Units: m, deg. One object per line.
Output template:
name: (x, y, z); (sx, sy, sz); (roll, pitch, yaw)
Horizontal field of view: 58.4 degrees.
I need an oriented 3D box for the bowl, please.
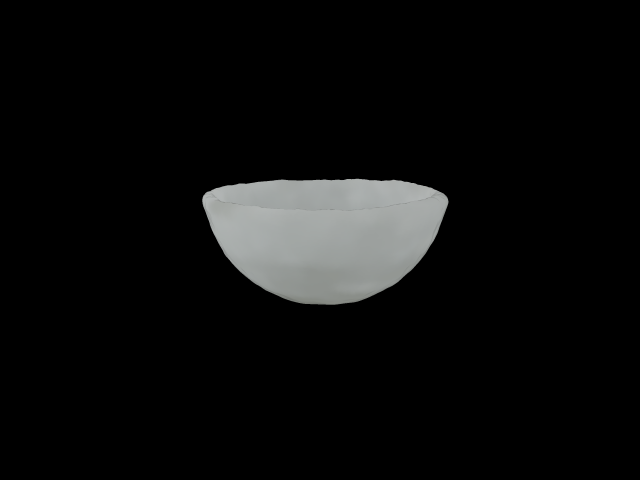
bowl: (0.004, 0.001, 0.400); (0.167, 0.075, 0.167); (0, 12, 0)
